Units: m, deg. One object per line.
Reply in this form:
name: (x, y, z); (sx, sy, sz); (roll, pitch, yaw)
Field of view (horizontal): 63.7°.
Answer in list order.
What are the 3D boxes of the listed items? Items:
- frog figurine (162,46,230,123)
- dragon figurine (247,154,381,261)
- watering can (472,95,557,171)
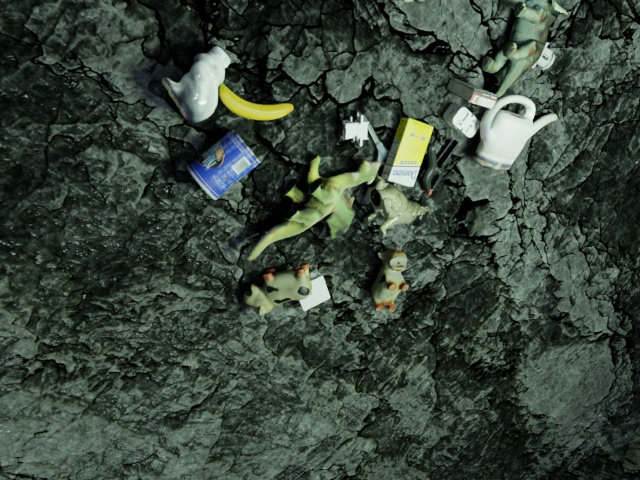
frog figurine: (-0.250, -0.333, 1.112); (0.161, 0.124, 0.135); (-36, 158, -14)
dragon figurine: (0.004, -0.069, 1.376); (0.408, 0.124, 0.240); (-50, 133, 7)
watering can: (0.570, -0.306, 1.513); (0.348, 0.106, 0.220); (1, 121, -40)
